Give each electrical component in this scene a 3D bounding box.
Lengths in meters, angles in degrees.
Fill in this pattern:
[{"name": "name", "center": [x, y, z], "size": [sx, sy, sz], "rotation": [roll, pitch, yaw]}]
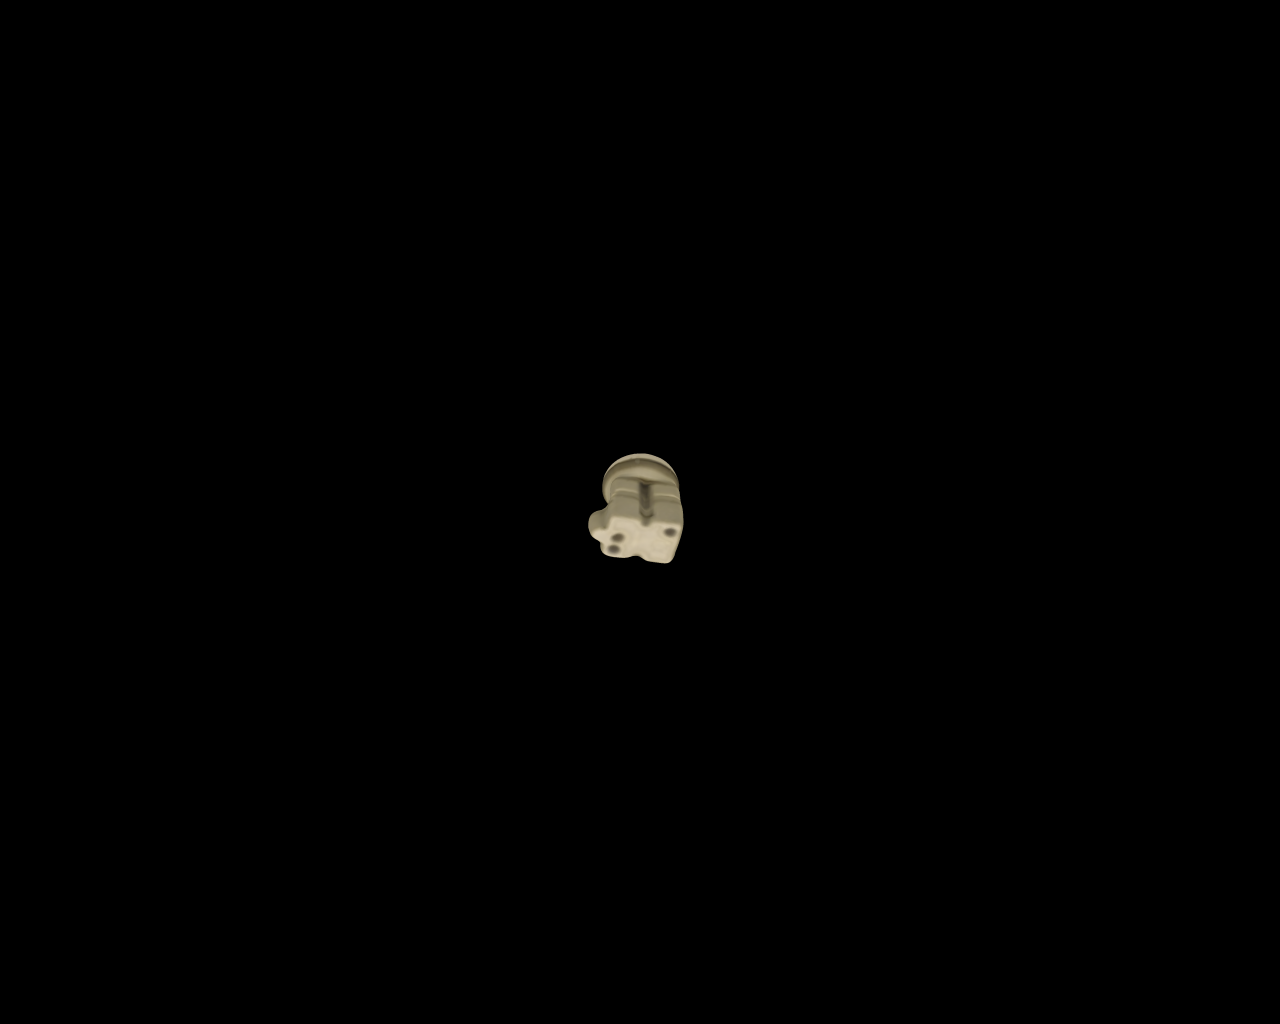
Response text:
[{"name": "electrical component", "center": [0.001, -0.003, 0.650], "size": [0.066, 0.048, 0.055], "rotation": [9, 44, -8]}]
